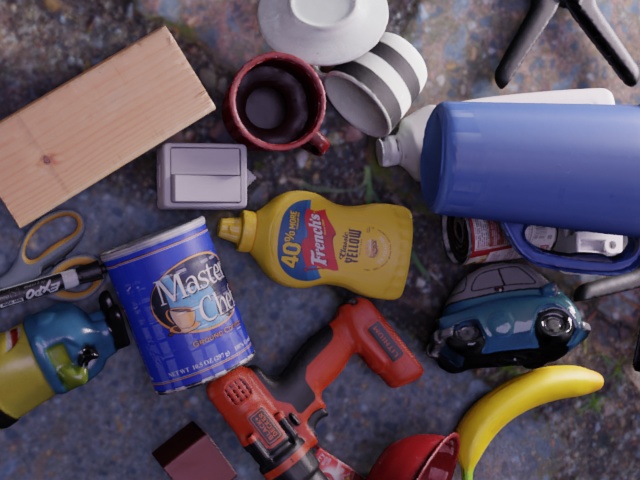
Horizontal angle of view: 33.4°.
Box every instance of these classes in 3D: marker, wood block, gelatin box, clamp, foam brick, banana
[{"bbox_3d":[-0.257,0.043,0.992,0.121,0.020,0.020,-17,94,-15],"label":"marker"},{"bbox_3d":[-0.212,-0.103,0.986,0.206,0.090,0.091,-33,99,-13],"label":"wood block"},{"bbox_3d":[0.001,0.263,1.072,0.073,0.030,0.089,36,81,-12],"label":"gelatin box"},{"bbox_3d":[0.356,0.044,1.164,0.120,0.039,0.171,40,77,-17],"label":"clamp"},{"bbox_3d":[-0.120,0.214,1.016,0.051,0.078,0.053,-37,99,-14],"label":"foam brick"},{"bbox_3d":[0.210,0.179,1.126,0.197,0.037,0.069,-34,107,-12],"label":"banana"},{"bbox_3d":[0.250,-0.257,1.136,0.164,0.036,0.210,-10,90,-14],"label":"clamp"}]

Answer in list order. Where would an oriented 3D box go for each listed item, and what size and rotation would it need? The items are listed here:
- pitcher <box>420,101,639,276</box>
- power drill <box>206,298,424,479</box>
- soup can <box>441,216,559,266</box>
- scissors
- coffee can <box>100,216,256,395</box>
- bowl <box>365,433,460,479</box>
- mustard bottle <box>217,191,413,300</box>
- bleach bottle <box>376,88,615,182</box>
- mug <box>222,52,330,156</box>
[{"bbox_3d":[0.223,-0.061,1.027,0.242,0.145,0.149,3,63,-7],"label":"pitcher"},{"bbox_3d":[0.009,0.161,1.042,0.187,0.057,0.184,-38,91,-20],"label":"power drill"},{"bbox_3d":[0.186,-0.013,1.103,0.102,0.069,0.068,-8,92,-16],"label":"soup can"},{"bbox_3d":[-0.286,0.058,1.004,0.096,0.016,0.201,44,80,-11],"label":"scissors"},{"bbox_3d":[-0.132,0.060,1.000,0.102,0.103,0.140,-22,96,-14],"label":"coffee can"},{"bbox_3d":[0.079,0.253,1.051,0.055,0.162,0.162,24,82,22],"label":"bowl"},{"bbox_3d":[-0.007,0.001,1.057,0.191,0.058,0.096,8,88,-14],"label":"mustard bottle"},{"bbox_3d":[0.182,-0.097,1.106,0.250,0.068,0.102,-8,95,-12],"label":"bleach bottle"},{"bbox_3d":[-0.040,-0.122,1.036,0.117,0.082,0.093,36,81,-12],"label":"mug"}]
